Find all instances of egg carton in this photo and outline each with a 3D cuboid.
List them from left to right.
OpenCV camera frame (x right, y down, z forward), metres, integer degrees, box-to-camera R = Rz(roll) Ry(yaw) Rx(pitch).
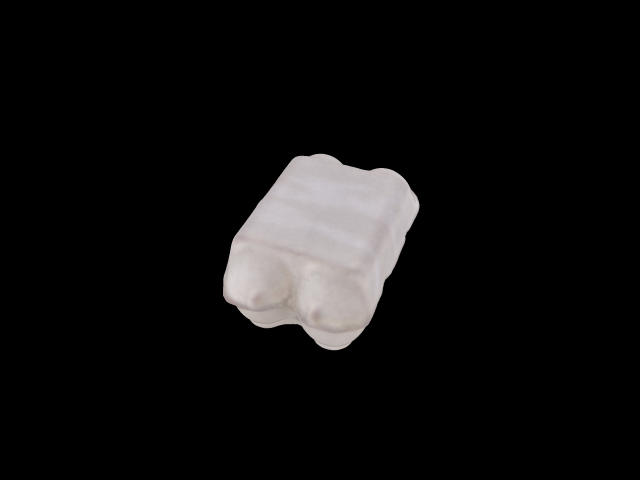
[{"bbox_3d":[0.004,0.001,0.400,0.107,0.069,0.150,15,46,15],"label":"egg carton"}]
